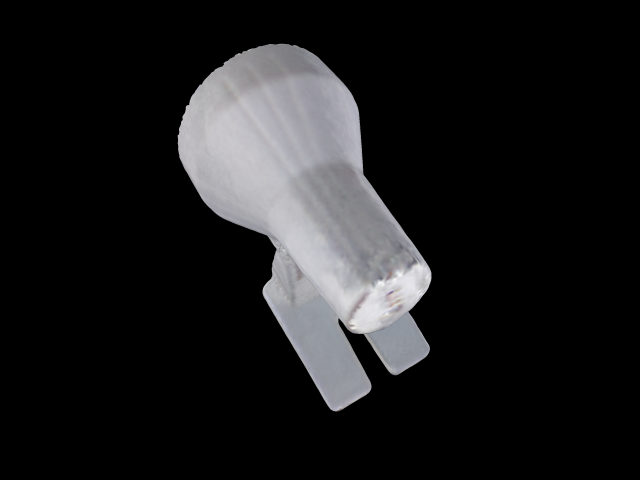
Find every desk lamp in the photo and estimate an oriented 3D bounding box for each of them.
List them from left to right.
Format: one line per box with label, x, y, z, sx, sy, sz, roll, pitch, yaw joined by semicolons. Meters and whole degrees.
desk lamp;0.004;0.001;0.400;0.118;0.213;0.203;-30;74;-9
